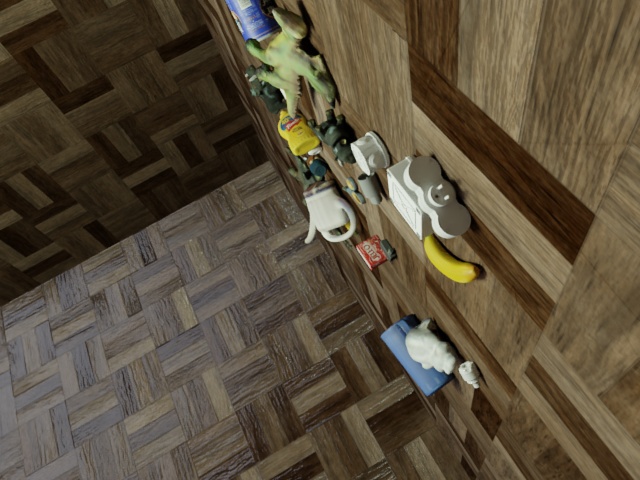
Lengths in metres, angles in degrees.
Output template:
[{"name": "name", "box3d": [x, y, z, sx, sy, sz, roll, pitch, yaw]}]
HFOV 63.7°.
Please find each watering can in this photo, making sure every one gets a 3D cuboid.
[{"name": "watering can", "box3d": [0.006, -0.092, 1.836, 0.345, 0.105, 0.223, -15, 99, 55]}]

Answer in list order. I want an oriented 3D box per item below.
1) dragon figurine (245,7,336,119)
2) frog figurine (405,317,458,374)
[{"name": "dragon figurine", "box3d": [-0.048, -0.380, 1.202, 0.247, 0.123, 0.402, 48, 170, 32]}, {"name": "frog figurine", "box3d": [0.309, 0.312, 1.423, 0.163, 0.123, 0.134, -108, 14, -49]}]
